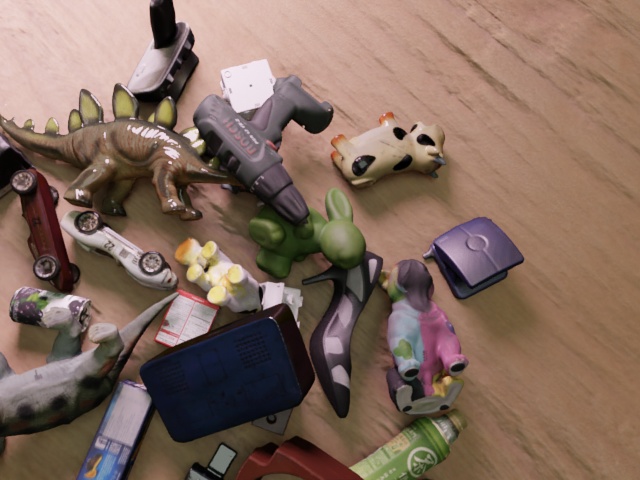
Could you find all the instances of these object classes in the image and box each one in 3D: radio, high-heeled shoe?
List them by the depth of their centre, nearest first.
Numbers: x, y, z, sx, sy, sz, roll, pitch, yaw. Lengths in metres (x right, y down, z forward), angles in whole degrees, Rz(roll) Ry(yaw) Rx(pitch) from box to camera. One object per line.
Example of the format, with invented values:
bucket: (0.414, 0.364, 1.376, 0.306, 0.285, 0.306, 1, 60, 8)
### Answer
radio: (-0.128, 0.192, 0.765, 0.230, 0.073, 0.131, -23, 91, 17)
high-heeled shoe: (0.057, 0.141, 0.851, 0.145, 0.086, 0.248, -10, 82, -17)

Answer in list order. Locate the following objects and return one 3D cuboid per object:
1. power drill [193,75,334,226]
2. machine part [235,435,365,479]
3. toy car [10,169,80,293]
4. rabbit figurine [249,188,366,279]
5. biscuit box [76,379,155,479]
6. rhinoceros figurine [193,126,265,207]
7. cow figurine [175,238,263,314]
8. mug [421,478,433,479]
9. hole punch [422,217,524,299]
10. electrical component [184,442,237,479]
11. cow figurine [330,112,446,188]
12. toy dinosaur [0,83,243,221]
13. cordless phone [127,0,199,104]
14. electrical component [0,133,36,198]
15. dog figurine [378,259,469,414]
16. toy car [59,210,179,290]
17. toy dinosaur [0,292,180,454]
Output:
power drill: (-0.064, -0.150, 0.825, 0.232, 0.086, 0.207, 41, 58, -2)
machine part: (-0.033, 0.395, 0.742, 0.202, 0.087, 0.201, 27, 95, 17)
toy car: (-0.425, -0.012, 0.827, 0.053, 0.089, 0.202, -17, 81, -9)
rabbit figurine: (-0.002, -0.003, 0.848, 0.170, 0.121, 0.159, 16, 41, 21)
biscuit box: (-0.301, 0.310, 0.782, 0.059, 0.063, 0.202, 21, 77, -2)
rhinoceros figurine: (-0.133, -0.134, 0.890, 0.190, 0.073, 0.112, 40, 76, 4)
cow figurine: (-0.154, 0.054, 0.836, 0.168, 0.098, 0.068, 34, 84, 41)
mug: (0.168, 0.412, 0.790, 0.081, 0.109, 0.107, -26, 69, -7)
hole punch: (0.257, 0.024, 0.890, 0.142, 0.092, 0.116, -27, 78, -7)
electrical component: (-0.166, 0.364, 0.793, 0.075, 0.047, 0.119, 35, 78, 2)
cow figurine: (0.128, -0.147, 0.915, 0.195, 0.085, 0.127, -25, 75, -13)
toy dinosaur: (-0.321, -0.138, 0.850, 0.472, 0.105, 0.198, 7, 80, 5)
cordless phone: (-0.259, -0.307, 0.859, 0.089, 0.184, 0.146, 25, 76, -5)
electrical component: (-0.515, -0.111, 0.816, 0.058, 0.134, 0.115, 44, 75, 4)
dog figurine: (0.149, 0.139, 0.851, 0.108, 0.191, 0.219, -5, 44, -4)
toy car: (-0.310, 0.019, 0.839, 0.202, 0.073, 0.056, 33, 73, 2)
toy dinosaur: (-0.387, 0.209, 0.765, 0.405, 0.192, 0.131, -14, 40, -22)
